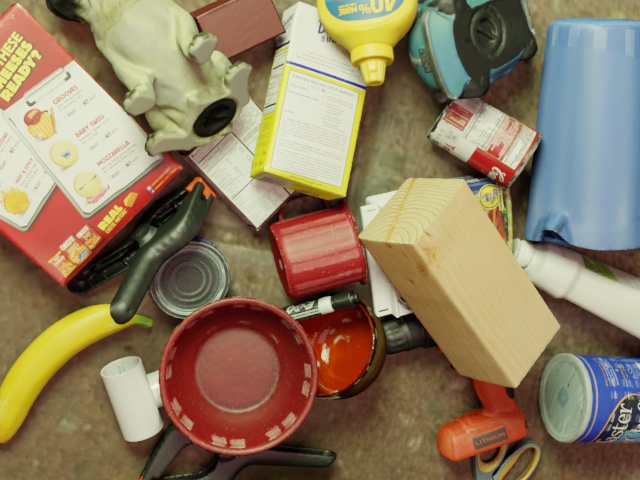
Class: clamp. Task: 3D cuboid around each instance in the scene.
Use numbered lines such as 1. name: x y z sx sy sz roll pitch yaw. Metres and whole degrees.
1. clamp: -0.175 0.006 1.053 0.171 0.120 0.039 -51 132 -24
2. clamp: -0.103 0.206 1.145 0.210 0.036 0.164 -22 100 -8

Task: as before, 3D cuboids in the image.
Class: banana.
1. banana: -0.263 0.124 1.073 0.197 0.037 0.069 -38 110 -6

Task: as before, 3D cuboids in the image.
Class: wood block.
1. wood block: 0.143 0.044 1.081 0.090 0.090 0.206 -49 118 -21

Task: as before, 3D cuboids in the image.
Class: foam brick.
1. foam brick: -0.082 -0.210 1.039 0.078 0.053 0.051 -27 110 -9

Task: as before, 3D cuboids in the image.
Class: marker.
1. marker: -0.015 0.074 1.117 0.121 0.020 0.020 -16 111 21

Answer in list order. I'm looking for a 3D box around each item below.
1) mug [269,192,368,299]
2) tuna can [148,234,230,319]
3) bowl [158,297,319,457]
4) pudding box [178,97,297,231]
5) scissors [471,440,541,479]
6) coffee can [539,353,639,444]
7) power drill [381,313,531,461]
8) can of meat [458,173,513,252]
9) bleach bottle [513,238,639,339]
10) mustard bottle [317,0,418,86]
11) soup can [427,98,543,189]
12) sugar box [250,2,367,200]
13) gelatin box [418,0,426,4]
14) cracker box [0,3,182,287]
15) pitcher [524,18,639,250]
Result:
1. mug: -0.007 0.001 1.105 0.081 0.093 0.117 -15 77 -9
2. tuna can: -0.136 0.037 1.094 0.086 0.034 0.086 -4 105 -17
3. bowl: -0.084 0.137 1.098 0.162 0.055 0.162 0 91 -6
4. pudding box: -0.073 -0.079 1.083 0.090 0.039 0.113 -45 111 -5
5. scissors: 0.179 0.304 1.272 0.201 0.016 0.096 -43 111 -4
6. coffee can: 0.343 0.187 1.248 0.140 0.103 0.103 5 102 -19
7. power drill: 0.156 0.151 1.203 0.184 0.057 0.187 -15 108 -12
8. can of meat: 0.161 -0.020 1.163 0.083 0.057 0.102 -11 107 -18
9. bleach bottle: 0.323 0.057 1.222 0.250 0.102 0.068 24 104 -14
10. mustard bottle: 0.044 -0.242 1.025 0.096 0.058 0.191 -6 81 8
11. soup can: 0.172 -0.109 1.120 0.102 0.068 0.068 32 92 2
12. sugar box: -0.006 -0.136 1.060 0.093 0.048 0.176 16 78 -24
13. gelatin box: 0.103 -0.278 1.078 0.089 0.030 0.073 -24 83 -11
14. cracker box: -0.263 -0.089 1.003 0.164 0.072 0.213 -46 111 -4
15. pitcher: 0.299 -0.115 1.155 0.145 0.149 0.243 1 100 -3
